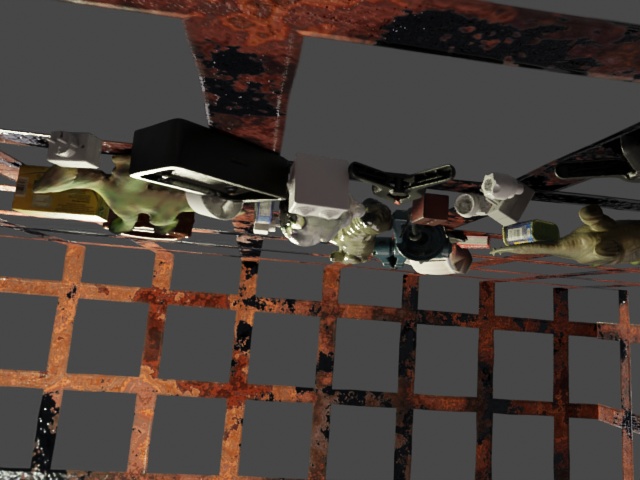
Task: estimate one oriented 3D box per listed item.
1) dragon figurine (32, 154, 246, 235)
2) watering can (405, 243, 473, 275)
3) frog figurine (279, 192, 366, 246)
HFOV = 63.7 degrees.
[{"bbox_3d":[-0.303,-0.095,0.966,0.411,0.123,0.240,-2,167,-27],"label":"dragon figurine"},{"bbox_3d":[0.396,0.065,1.698,0.224,0.105,0.346,-3,169,37],"label":"watering can"},{"bbox_3d":[0.003,-0.052,1.027,0.160,0.120,0.140,-1,-152,-30],"label":"frog figurine"}]
